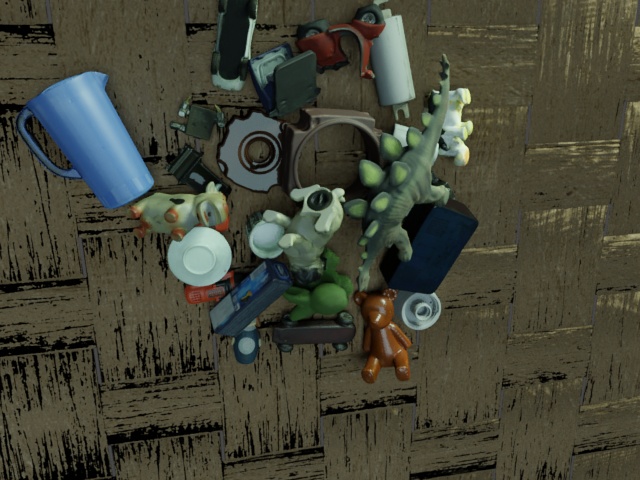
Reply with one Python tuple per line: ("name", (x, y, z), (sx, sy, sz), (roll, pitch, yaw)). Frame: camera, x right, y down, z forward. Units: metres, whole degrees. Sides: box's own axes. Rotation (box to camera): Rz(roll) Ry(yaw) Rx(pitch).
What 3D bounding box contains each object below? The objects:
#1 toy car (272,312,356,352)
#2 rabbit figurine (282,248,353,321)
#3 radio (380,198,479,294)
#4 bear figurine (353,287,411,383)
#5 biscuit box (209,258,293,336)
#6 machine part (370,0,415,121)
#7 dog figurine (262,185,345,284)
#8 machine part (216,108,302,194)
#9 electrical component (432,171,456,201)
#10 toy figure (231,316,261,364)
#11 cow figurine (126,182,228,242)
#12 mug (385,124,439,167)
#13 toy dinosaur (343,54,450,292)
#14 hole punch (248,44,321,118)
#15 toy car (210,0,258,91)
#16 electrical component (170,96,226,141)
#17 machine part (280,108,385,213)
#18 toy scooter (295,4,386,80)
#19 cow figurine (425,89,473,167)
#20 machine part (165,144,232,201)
("toy car", (-0.013, 0.212, 1.252), (0.202, 0.053, 0.089), (1, 117, -16))
("rabbit figurine", (-0.003, 0.106, 1.161), (0.159, 0.170, 0.121), (-20, 109, -7))
("radio", (0.242, 0.012, 1.204), (0.131, 0.073, 0.229), (13, 122, -21))
("bear figurine", (0.143, 0.216, 1.249), (0.120, 0.132, 0.195), (-7, 116, 17))
("biscuit box", (-0.147, 0.123, 1.134), (0.202, 0.059, 0.062), (-41, 143, 23))
("machine part", (0.143, -0.366, 1.106), (0.079, 0.079, 0.243), (-17, 109, -7))
("dog figurine", (-0.005, -0.005, 1.063), (0.172, 0.121, 0.190), (-24, 145, 5))
("machine part", (-0.127, -0.182, 1.113), (0.179, 0.056, 0.179), (-3, 107, -10))
("electrical component", (0.278, -0.113, 1.214), (0.021, 0.063, 0.094), (-36, 109, 0))
("toy figure", (-0.163, 0.202, 1.217), (0.064, 0.058, 0.154), (-4, 106, -36))
("cow figurine", (-0.269, -0.057, 1.070), (0.195, 0.127, 0.085), (3, 126, 24))
("mug", (0.195, -0.186, 1.160), (0.107, 0.081, 0.109), (15, 134, 0))
("toy dinosaur", (0.164, -0.112, 1.048), (0.198, 0.105, 0.471), (15, 101, -49))
("hole punch", (-0.073, -0.317, 1.061), (0.142, 0.092, 0.115), (-38, 145, -31))
("toy car", (-0.167, -0.394, 1.044), (0.073, 0.056, 0.201), (9, 103, -7))
("electrical component", (-0.241, -0.241, 1.076), (0.102, 0.045, 0.078), (19, 99, -16))
("machine part", (0.026, -0.157, 1.080), (0.201, 0.087, 0.200), (-1, 113, -18))
("toy scooter", (0.046, -0.376, 1.064), (0.184, 0.075, 0.135), (-8, 116, 18))
("cow figurine", (0.278, -0.242, 1.170), (0.098, 0.068, 0.167), (3, 110, 29))
("machine part", (-0.244, -0.129, 1.113), (0.138, 0.039, 0.084), (42, 88, -18))
